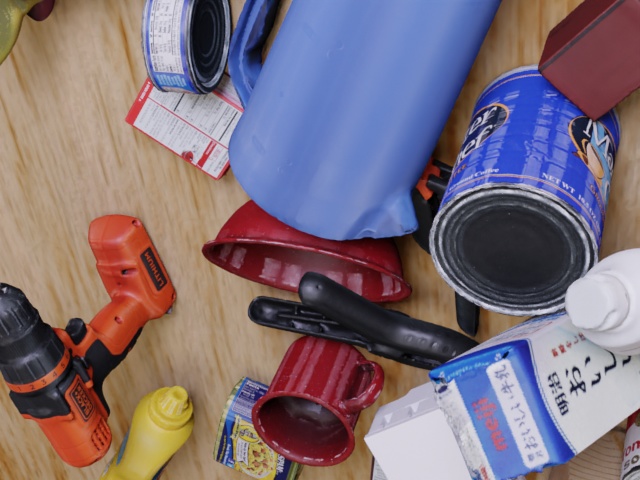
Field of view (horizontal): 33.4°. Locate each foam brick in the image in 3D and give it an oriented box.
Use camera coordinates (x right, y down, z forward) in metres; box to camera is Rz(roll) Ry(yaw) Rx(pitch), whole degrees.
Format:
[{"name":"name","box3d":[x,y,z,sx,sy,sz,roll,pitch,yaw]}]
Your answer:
[{"name":"foam brick","box3d":[0.182,-0.123,0.656,0.051,0.053,0.078,39,133,-11]}]

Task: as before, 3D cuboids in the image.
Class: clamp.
[{"name":"clamp","box3d":[0.115,0.010,0.806,0.120,0.039,0.171,-33,114,34]},{"name":"clamp","box3d":[0.047,0.075,0.865,0.209,0.036,0.165,21,165,-20]}]

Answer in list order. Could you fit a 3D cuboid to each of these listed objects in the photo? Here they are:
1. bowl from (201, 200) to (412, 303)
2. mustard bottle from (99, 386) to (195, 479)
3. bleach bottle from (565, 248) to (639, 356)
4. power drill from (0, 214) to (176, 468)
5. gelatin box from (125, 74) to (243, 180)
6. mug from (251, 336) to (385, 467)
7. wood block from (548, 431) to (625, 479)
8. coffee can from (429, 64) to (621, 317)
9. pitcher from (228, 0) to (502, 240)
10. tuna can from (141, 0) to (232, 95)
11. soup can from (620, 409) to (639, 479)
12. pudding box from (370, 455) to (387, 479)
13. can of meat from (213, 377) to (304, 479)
[{"name":"bowl","box3d":[-0.005,0.001,0.809,0.162,0.055,0.162,11,166,3]},{"name":"mustard bottle","box3d":[-0.166,0.200,1.044,0.058,0.096,0.192,30,133,-2]},{"name":"bleach bottle","box3d":[0.240,0.027,0.643,0.103,0.250,0.068,-43,60,41]},{"name":"power drill","box3d":[-0.196,0.064,0.879,0.057,0.187,0.184,0,130,24]},{"name":"gelatin box","box3d":[-0.093,-0.097,0.807,0.089,0.030,0.073,33,132,-7]},{"name":"mug","box3d":[0.006,0.133,0.926,0.117,0.081,0.093,-23,117,36]},{"name":"wood block","box3d":[0.239,0.266,0.931,0.090,0.090,0.206,8,131,4]},{"name":"coffee can","box3d":[0.136,-0.035,0.690,0.103,0.140,0.103,12,132,13]},{"name":"pitcher","box3d":[0.030,-0.132,0.671,0.149,0.145,0.243,16,131,-11]},{"name":"tuna can","box3d":[-0.089,-0.143,0.729,0.034,0.086,0.086,7,130,14]},{"name":"soup can","box3d":[0.270,0.158,0.824,0.068,0.102,0.068,12,132,13]},{"name":"pudding box","box3d":[0.092,0.224,0.997,0.090,0.039,0.113,12,129,11]},{"name":"can of meat","box3d":[-0.051,0.185,1.011,0.084,0.057,0.102,22,133,7]}]
